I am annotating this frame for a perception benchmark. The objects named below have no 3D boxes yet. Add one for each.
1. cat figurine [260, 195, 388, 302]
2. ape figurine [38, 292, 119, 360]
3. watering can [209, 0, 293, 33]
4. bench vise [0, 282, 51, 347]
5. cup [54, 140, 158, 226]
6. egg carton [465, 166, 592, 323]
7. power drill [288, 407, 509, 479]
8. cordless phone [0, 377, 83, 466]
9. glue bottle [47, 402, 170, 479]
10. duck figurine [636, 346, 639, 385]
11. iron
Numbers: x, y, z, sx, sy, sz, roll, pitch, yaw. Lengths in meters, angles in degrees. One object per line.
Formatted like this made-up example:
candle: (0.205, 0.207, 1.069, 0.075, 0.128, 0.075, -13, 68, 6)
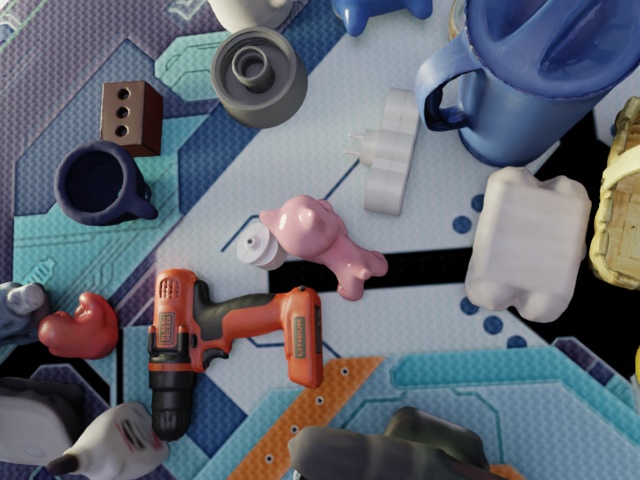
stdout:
cat figurine: (0.005, 0.002, 0.582, 0.127, 0.118, 0.067, 40, 89, 12)
ape figurine: (-0.267, 0.098, 0.620, 0.078, 0.092, 0.076, -37, 78, 2)
watering can: (-0.086, -0.305, 0.602, 0.172, 0.194, 0.101, 12, 84, 10)
bench vise: (-0.398, 0.081, 0.576, 0.207, 0.220, 0.121, -39, 78, 1)
cup: (-0.216, -0.048, 0.633, 0.117, 0.095, 0.092, 27, 86, 11)
egg carton: (0.210, 0.004, 0.578, 0.107, 0.069, 0.150, 13, 84, 10)
power drill: (0.095, 0.204, 0.494, 0.229, 0.208, 0.076, 19, 85, 11)
cordless phone: (-0.338, 0.192, 0.569, 0.147, 0.185, 0.094, 0, 82, 8)
glue bottle: (-0.207, 0.203, 0.555, 0.037, 0.173, 0.078, -40, 78, 1)
duck figurine: (0.347, 0.125, 0.532, 0.077, 0.086, 0.104, 3, 82, 9)
iron: (0.049, -0.366, 0.618, 0.118, 0.141, 0.258, -13, 80, 6)
